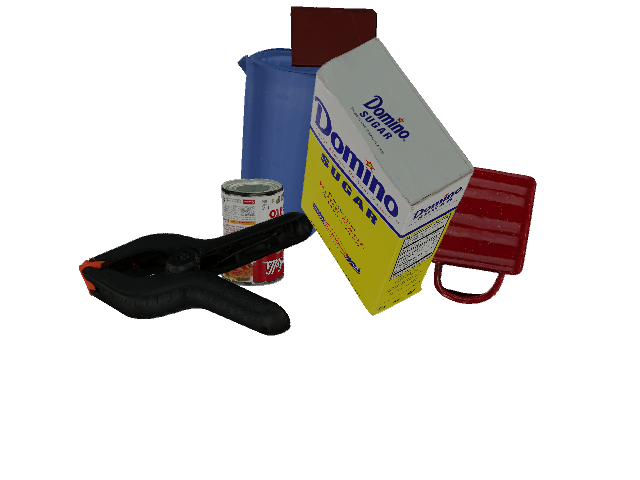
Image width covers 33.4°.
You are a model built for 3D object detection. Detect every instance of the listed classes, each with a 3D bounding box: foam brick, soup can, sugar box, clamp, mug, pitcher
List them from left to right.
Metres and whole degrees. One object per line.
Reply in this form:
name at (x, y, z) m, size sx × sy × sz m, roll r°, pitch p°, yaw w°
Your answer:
clamp at (-0.087, 0.018, 0.777) m, size 0.172 × 0.039 × 0.120 m, roll 5°, pitch 34°, yaw 18°
soup can at (-0.073, -0.010, 1.143) m, size 0.068 × 0.102 × 0.068 m, roll 1°, pitch 17°, yaw 0°
pitcher at (-0.034, -0.124, 1.409) m, size 0.144 × 0.243 × 0.149 m, roll -2°, pitch 24°, yaw -22°
foam brick at (0.011, -0.184, 0.968) m, size 0.078 × 0.051 × 0.053 m, roll 2°, pitch 16°, yaw -1°
sugar box at (0.031, -0.029, 0.615) m, size 0.048 × 0.093 × 0.176 m, roll -30°, pitch -18°, yaw -12°
mug at (0.127, -0.006, 0.866) m, size 0.081 × 0.117 × 0.093 m, roll 10°, pitch -12°, yaw 12°
